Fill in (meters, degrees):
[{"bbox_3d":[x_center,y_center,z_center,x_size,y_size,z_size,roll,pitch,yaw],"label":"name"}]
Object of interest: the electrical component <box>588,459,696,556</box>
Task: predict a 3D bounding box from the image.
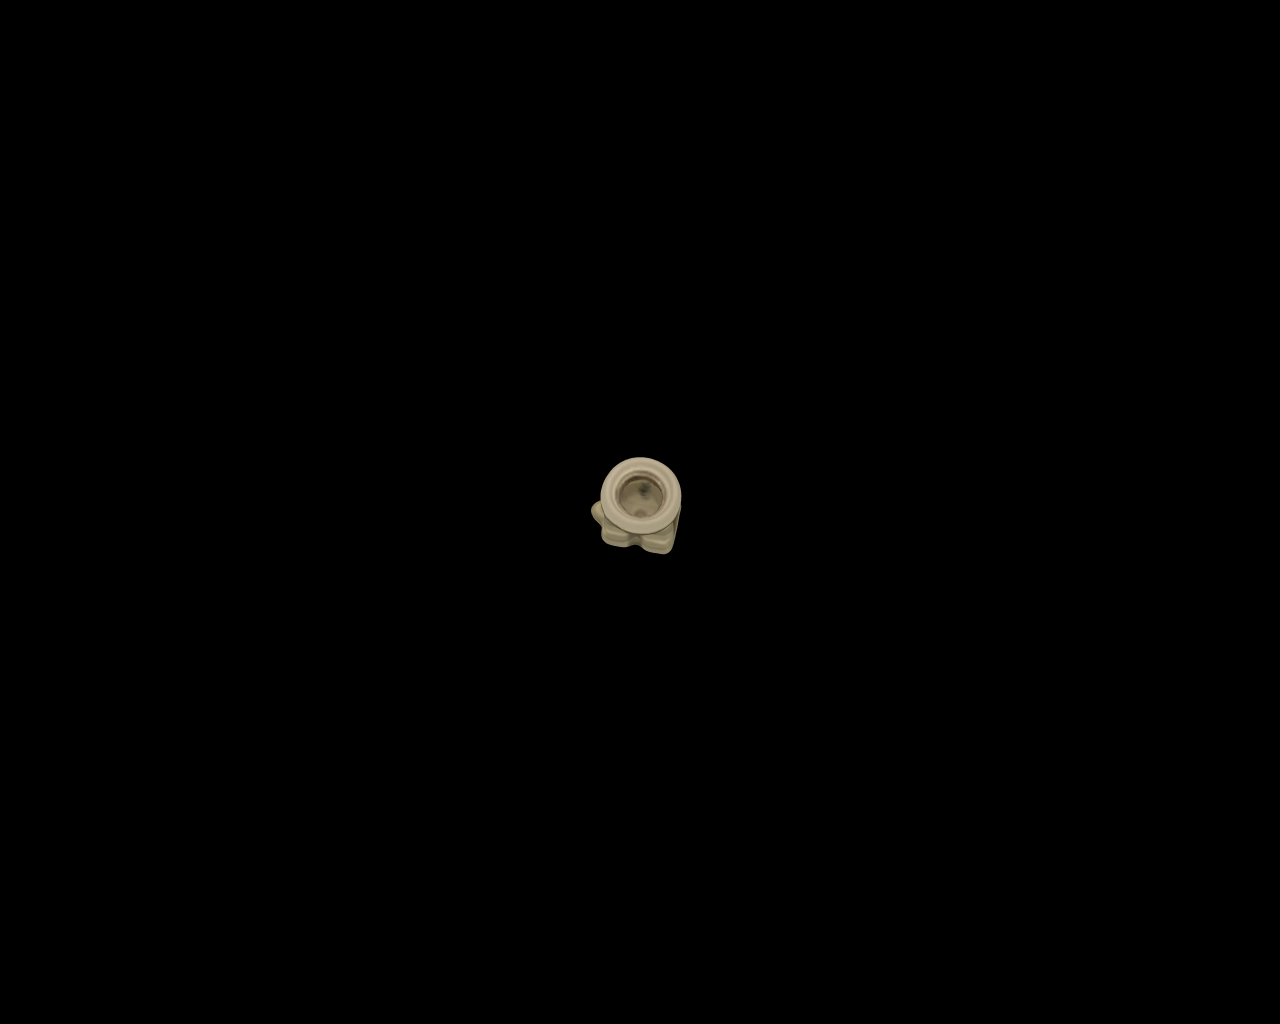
[{"bbox_3d":[0.001,-0.003,0.650,0.066,0.048,0.055,10,-19,3],"label":"electrical component"}]
